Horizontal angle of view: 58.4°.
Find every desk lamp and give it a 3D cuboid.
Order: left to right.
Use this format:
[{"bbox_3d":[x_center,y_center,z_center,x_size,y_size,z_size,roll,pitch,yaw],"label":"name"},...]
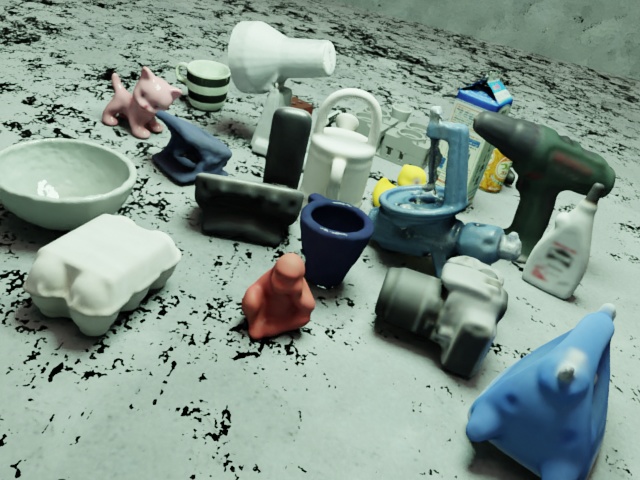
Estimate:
[{"bbox_3d":[-0.062,-0.257,1.000,0.203,0.213,0.118,22,32,13],"label":"desk lamp"}]

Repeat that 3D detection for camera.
[{"bbox_3d":[0.142,0.065,0.672,0.136,0.101,0.143,20,31,9],"label":"camera"}]

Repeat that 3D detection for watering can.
[{"bbox_3d":[0.030,-0.136,0.861,0.101,0.194,0.172,2,33,-20],"label":"watering can"}]

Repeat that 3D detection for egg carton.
[{"bbox_3d":[-0.224,0.031,0.603,0.107,0.069,0.150,21,31,11],"label":"egg carton"}]

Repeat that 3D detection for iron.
[{"bbox_3d":[0.253,0.128,0.576,0.118,0.141,0.259,31,35,26],"label":"iron"}]

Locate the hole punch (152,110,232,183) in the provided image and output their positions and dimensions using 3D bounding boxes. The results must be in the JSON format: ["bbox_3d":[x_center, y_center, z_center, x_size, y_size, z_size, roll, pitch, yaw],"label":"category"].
[{"bbox_3d":[-0.197,-0.151,0.890,0.101,0.091,0.108,-17,43,-41],"label":"hole punch"}]

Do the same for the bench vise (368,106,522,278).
[{"bbox_3d":[0.179,-0.057,0.769,0.207,0.220,0.121,19,31,8],"label":"bench vise"}]

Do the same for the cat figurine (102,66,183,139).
[{"bbox_3d":[-0.300,-0.240,0.965,0.127,0.118,0.067,22,32,13],"label":"cat figurine"}]

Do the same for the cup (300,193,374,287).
[{"bbox_3d":[0.007,0.003,0.722,0.092,0.095,0.117,-5,36,-29],"label":"cup"}]

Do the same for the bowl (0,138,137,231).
[{"bbox_3d":[-0.314,-0.060,0.707,0.167,0.075,0.167,11,31,-6],"label":"bowl"}]

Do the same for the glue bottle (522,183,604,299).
[{"bbox_3d":[0.350,-0.003,0.800,0.078,0.173,0.037,26,33,20],"label":"glue bottle"}]

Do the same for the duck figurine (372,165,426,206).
[{"bbox_3d":[0.137,-0.081,0.922,0.104,0.086,0.078,34,36,29],"label":"duck figurine"}]

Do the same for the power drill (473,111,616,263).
[{"bbox_3d":[0.310,-0.074,0.864,0.229,0.208,0.075,11,31,-6],"label":"power drill"}]

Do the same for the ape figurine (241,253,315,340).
[{"bbox_3d":[-0.041,0.055,0.619,0.077,0.092,0.076,17,31,5],"label":"ape figurine"}]

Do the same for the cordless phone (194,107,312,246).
[{"bbox_3d":[-0.087,-0.097,0.756,0.148,0.185,0.094,8,31,-10],"label":"cordless phone"}]
